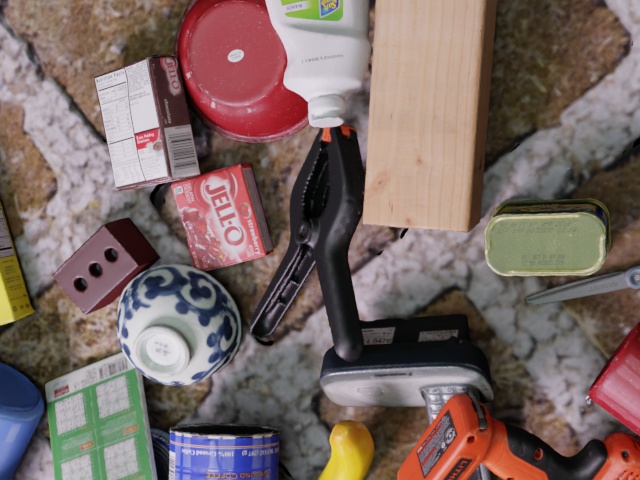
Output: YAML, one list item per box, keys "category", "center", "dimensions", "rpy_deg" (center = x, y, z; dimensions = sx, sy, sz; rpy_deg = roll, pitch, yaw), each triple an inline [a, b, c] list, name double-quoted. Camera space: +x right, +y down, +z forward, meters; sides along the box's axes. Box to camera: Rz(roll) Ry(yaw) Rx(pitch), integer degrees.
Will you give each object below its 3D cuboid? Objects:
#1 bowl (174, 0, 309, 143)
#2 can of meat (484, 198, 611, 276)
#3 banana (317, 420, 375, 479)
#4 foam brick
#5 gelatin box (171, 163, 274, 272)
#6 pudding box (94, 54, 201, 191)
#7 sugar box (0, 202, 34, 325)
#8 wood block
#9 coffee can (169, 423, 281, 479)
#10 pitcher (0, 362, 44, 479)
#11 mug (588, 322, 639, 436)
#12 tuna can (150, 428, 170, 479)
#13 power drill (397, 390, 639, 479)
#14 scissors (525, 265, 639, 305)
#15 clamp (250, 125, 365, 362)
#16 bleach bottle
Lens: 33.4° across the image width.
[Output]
- category: "bowl"
  center: [-0.066, -0.166, 0.956]
  dimensions: [0.162, 0.055, 0.162]
  rpy_deg: [2, 98, 16]
- category: "can of meat"
  center: [0.190, -0.002, 0.889]
  dimensions: [0.102, 0.083, 0.057]
  rpy_deg: [-2, 97, 16]
- category: "banana"
  center: [0.015, 0.209, 0.952]
  dimensions: [0.037, 0.069, 0.198]
  rpy_deg: [44, 139, 19]
- category: "foam brick"
  center: [-0.203, 0.025, 1.020]
  dimensions: [0.078, 0.051, 0.053]
  rpy_deg: [-42, 85, 16]
- category: "gelatin box"
  center: [-0.091, -0.021, 0.993]
  dimensions: [0.073, 0.030, 0.089]
  rpy_deg: [-14, 93, 17]
- category: "pudding box"
  center: [-0.160, -0.106, 0.980]
  dimensions: [0.090, 0.039, 0.113]
  rpy_deg: [-7, 94, 46]
- category: "sugar box"
  center: [-0.357, 0.005, 1.064]
  dimensions: [0.093, 0.048, 0.176]
  rpy_deg: [-17, 93, 17]
- category: "wood block"
  center: [0.094, -0.116, 0.898]
  dimensions: [0.090, 0.090, 0.206]
  rpy_deg: [5, 98, 15]
- category: "coffee can"
  center: [-0.088, 0.243, 0.976]
  dimensions: [0.103, 0.102, 0.140]
  rpy_deg: [0, 86, 16]
- category: "pitcher"
  center: [-0.367, 0.245, 1.052]
  dimensions: [0.149, 0.145, 0.243]
  rpy_deg: [31, 101, 1]
- category: "mug"
  center: [0.284, 0.111, 0.882]
  dimensions: [0.081, 0.093, 0.117]
  rpy_deg: [36, 74, 13]
- category: "tuna can"
  center: [-0.170, 0.228, 1.046]
  dimensions: [0.086, 0.033, 0.086]
  rpy_deg: [2, 98, 16]
- category: "power drill"
  center: [0.163, 0.218, 0.904]
  dimensions: [0.187, 0.057, 0.185]
  rpy_deg: [23, 111, -20]
- category: "scissors"
  center: [0.286, 0.045, 0.904]
  dimensions: [0.202, 0.016, 0.096]
  rpy_deg: [-30, 88, 17]
- category: "clamp"
  center: [-0.006, 0.001, 0.947]
  dimensions: [0.165, 0.036, 0.210]
  rpy_deg: [-7, 75, 55]
- category: "bleach bottle"
  center: [-0.010, -0.218, 0.894]
  dimensions: [0.103, 0.068, 0.251]
  rpy_deg: [-7, 80, 20]
